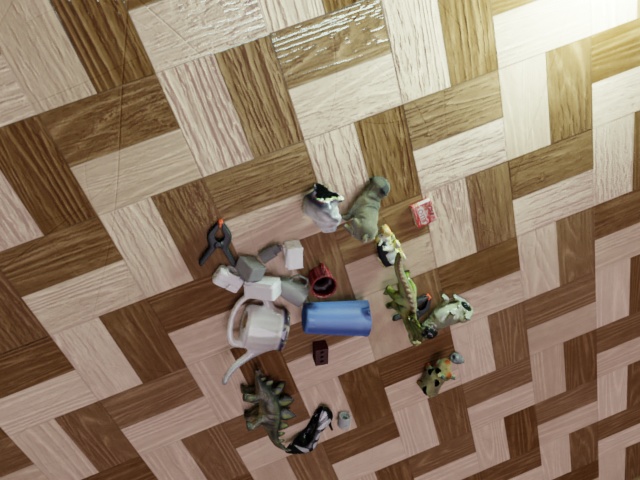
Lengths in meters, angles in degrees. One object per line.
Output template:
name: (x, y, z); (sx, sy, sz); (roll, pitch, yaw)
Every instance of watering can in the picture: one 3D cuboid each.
watering can: (-0.224, 0.350, 1.820); (0.224, 0.105, 0.346); (10, 97, -18)

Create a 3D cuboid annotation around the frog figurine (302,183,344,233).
frog figurine: (0.005, -0.084, 1.673); (0.138, 0.125, 0.156); (18, 126, 13)

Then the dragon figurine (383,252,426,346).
dragon figurine: (0.324, 0.243, 1.830); (0.122, 0.248, 0.401); (-22, 141, -6)
